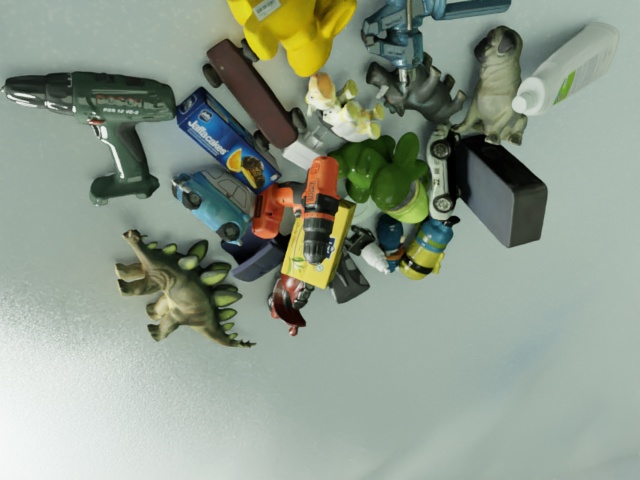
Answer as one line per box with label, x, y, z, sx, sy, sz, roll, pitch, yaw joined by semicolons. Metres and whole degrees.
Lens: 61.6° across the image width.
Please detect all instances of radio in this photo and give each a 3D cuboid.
radio;0.338;-0.102;1.036;0.073;0.230;0.130;-15;130;-10

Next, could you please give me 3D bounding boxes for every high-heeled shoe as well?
high-heeled shoe;0.040;0.057;1.196;0.086;0.145;0.248;-29;163;1

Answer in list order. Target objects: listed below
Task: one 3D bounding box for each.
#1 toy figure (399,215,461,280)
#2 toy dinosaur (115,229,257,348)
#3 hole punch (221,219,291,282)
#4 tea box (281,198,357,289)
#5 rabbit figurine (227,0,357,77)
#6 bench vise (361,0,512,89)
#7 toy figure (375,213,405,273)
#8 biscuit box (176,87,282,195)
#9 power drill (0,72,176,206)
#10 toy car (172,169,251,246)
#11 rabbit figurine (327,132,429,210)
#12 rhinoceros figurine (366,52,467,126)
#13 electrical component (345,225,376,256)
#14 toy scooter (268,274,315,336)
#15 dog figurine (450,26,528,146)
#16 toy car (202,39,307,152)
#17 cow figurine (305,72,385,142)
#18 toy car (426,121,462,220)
toy figure;0.238;0.010;1.201;0.089;0.082;0.180;2;132;-28
toy dinosaur;-0.261;0.121;1.089;0.199;0.105;0.470;-24;140;-5
hole punch;-0.120;0.032;1.074;0.142;0.092;0.115;-38;137;9
tea box;-0.002;-0.003;1.042;0.098;0.068;0.169;19;107;13
rabbit figurine;-0.031;-0.319;0.789;0.162;0.122;0.173;-39;148;2
bench vise;0.182;-0.350;0.798;0.241;0.129;0.223;-7;107;2
toy figure;0.157;0.010;1.180;0.058;0.064;0.154;-27;136;-18
biscuit box;-0.150;-0.161;0.901;0.063;0.059;0.202;-37;133;13
power drill;-0.336;-0.158;0.825;0.232;0.086;0.207;-9;125;-17
toy car;-0.180;-0.073;0.954;0.103;0.109;0.161;-48;122;-8
rabbit figurine;0.117;-0.114;0.966;0.159;0.170;0.121;-30;128;0
rhinoceros figurine;0.165;-0.262;0.933;0.190;0.073;0.112;17;131;-34
electrical component;0.089;0.003;1.175;0.094;0.021;0.063;29;115;-38
toy scooter;-0.054;0.123;1.149;0.075;0.135;0.183;12;124;-28
dog figurine;0.338;-0.277;0.977;0.172;0.121;0.190;-18;127;-55
toy car;-0.102;-0.229;0.859;0.089;0.053;0.202;-29;126;16
cow figurine;0.025;-0.221;0.903;0.098;0.068;0.167;-6;156;43
toy car;0.242;-0.135;1.053;0.056;0.073;0.201;8;124;29
